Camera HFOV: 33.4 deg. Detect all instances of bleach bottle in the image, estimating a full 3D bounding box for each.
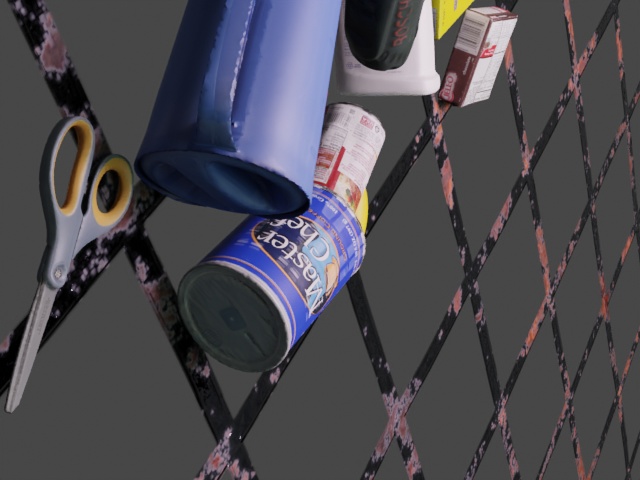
[{"bbox_3d":[0.061,-0.265,1.006,0.068,0.103,0.251,-50,139,-70],"label":"bleach bottle"}]

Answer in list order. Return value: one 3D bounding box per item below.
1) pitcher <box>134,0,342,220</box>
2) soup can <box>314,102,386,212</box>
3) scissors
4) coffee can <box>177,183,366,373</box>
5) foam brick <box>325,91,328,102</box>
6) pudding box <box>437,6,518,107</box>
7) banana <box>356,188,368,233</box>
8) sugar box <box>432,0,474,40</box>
[{"bbox_3d":[-0.049,-0.148,0.805,0.144,0.149,0.243,24,69,-37],"label":"pitcher"},{"bbox_3d":[0.015,-0.070,0.996,0.068,0.069,0.102,58,46,-47],"label":"soup can"},{"bbox_3d":[-0.170,0.017,0.739,0.096,0.016,0.202,8,88,-60],"label":"scissors"},{"bbox_3d":[-0.038,0.028,0.886,0.140,0.103,0.103,-47,134,-47],"label":"coffee can"},{"bbox_3d":[-0.035,-0.107,0.919,0.053,0.051,0.078,44,58,-53],"label":"foam brick"},{"bbox_3d":[0.188,-0.219,1.272,0.089,0.039,0.114,-25,139,-57],"label":"pudding box"},{"bbox_3d":[0.005,0.010,1.030,0.069,0.037,0.197,46,53,-32],"label":"banana"},{"bbox_3d":[0.152,-0.306,1.204,0.176,0.048,0.093,-48,148,-42],"label":"sugar box"}]
